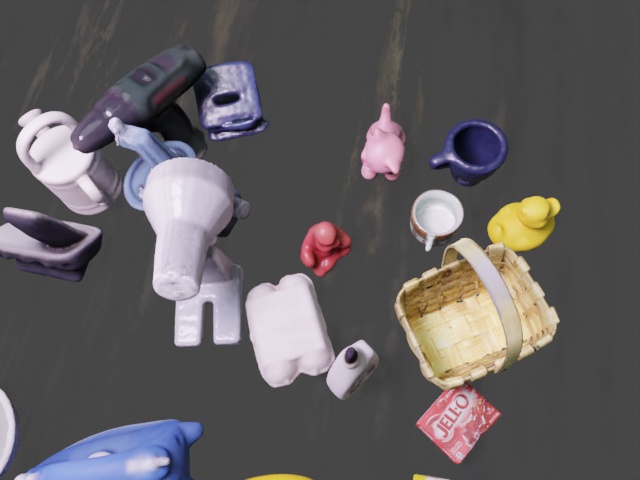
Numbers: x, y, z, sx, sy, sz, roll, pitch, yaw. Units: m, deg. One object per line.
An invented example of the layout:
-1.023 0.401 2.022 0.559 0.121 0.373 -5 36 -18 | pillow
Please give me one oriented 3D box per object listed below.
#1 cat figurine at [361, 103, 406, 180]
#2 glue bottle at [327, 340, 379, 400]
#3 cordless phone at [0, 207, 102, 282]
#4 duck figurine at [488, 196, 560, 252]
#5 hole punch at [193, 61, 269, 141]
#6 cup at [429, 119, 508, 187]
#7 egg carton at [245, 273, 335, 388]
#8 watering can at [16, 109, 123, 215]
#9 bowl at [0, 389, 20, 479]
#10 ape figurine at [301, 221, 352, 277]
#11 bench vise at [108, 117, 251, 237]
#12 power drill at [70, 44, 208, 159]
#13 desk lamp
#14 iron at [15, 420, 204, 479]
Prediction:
0.099 -0.147 0.879 0.067 0.118 0.128 5 68 6 | cat figurine
0.042 0.159 0.729 0.078 0.173 0.037 -43 71 -13 | glue bottle
-0.415 -0.015 0.822 0.147 0.185 0.094 6 69 6 | cordless phone
0.301 -0.031 0.836 0.104 0.086 0.077 -19 68 -4 | duck figurine
-0.147 -0.228 0.941 0.108 0.091 0.101 -12 68 -1 | hole punch
0.218 -0.117 0.872 0.118 0.095 0.091 -20 68 -4 | cup
-0.045 0.125 0.804 0.107 0.069 0.150 -17 68 -3 | egg carton
-0.387 -0.125 0.859 0.172 0.194 0.101 23 71 13 | watering can
-0.473 0.271 0.770 0.167 0.075 0.167 -1 68 3 | bowl
0.008 0.003 0.838 0.078 0.092 0.076 -6 68 2 | ape figurine
-0.200 -0.099 0.823 0.207 0.220 0.121 5 68 6 | bench vise
-0.248 -0.174 0.862 0.075 0.208 0.230 31 73 15 | power drill
-0.167 0.023 0.775 0.118 0.214 0.203 -4 68 2 | desk lamp
-0.280 0.292 0.713 0.258 0.141 0.118 -9 68 0 | iron
